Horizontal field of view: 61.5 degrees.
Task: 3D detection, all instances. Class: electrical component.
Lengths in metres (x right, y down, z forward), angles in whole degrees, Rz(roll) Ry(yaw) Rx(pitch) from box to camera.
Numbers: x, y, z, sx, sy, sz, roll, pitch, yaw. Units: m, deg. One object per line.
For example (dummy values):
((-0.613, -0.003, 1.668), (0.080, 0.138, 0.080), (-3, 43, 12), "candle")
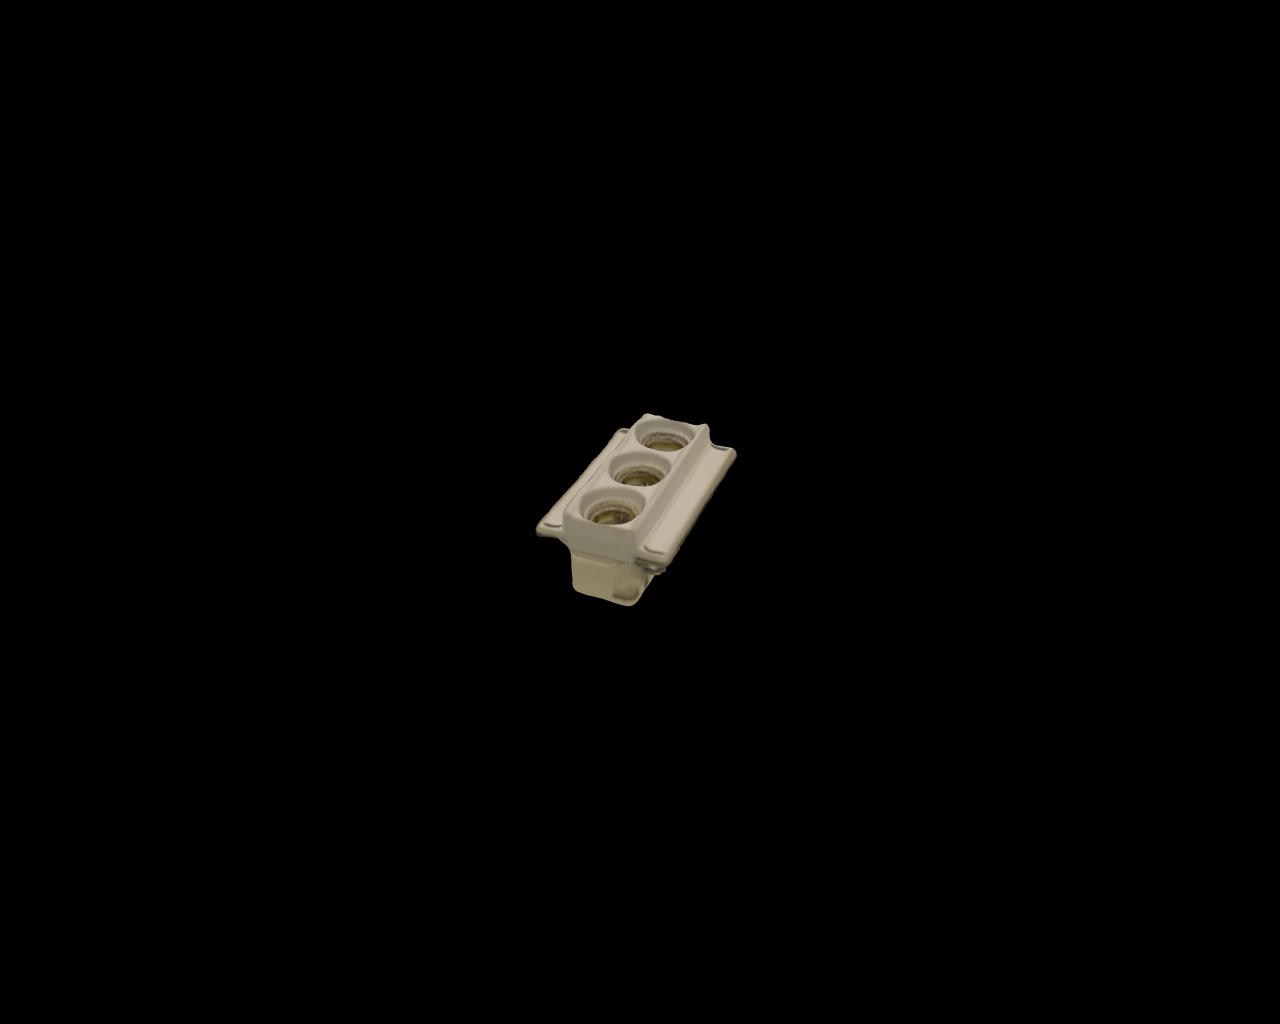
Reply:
((0.001, -0.003, 0.650), (0.079, 0.063, 0.121), (13, 38, 18), "electrical component")
